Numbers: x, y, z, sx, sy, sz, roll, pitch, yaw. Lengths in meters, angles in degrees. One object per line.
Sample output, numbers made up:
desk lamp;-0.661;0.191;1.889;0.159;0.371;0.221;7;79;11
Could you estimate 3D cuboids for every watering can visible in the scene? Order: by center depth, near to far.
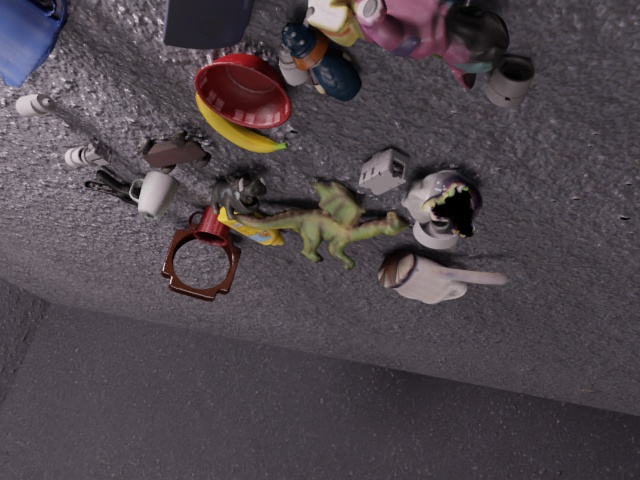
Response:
watering can;0.293;0.096;1.333;0.223;0.106;0.343;23;155;-19

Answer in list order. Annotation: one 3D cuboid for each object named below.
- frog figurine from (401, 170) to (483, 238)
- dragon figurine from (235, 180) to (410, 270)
frog figurine;0.235;-0.081;1.010;0.137;0.121;0.161;11;-166;-14
dragon figurine;0.004;-0.060;1.195;0.410;0.125;0.237;14;139;-6
